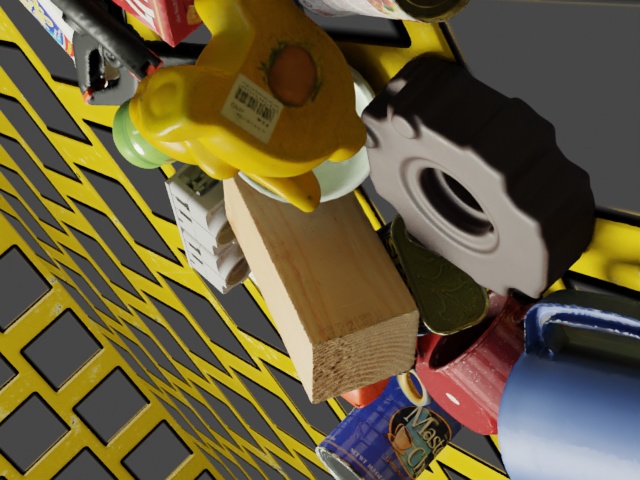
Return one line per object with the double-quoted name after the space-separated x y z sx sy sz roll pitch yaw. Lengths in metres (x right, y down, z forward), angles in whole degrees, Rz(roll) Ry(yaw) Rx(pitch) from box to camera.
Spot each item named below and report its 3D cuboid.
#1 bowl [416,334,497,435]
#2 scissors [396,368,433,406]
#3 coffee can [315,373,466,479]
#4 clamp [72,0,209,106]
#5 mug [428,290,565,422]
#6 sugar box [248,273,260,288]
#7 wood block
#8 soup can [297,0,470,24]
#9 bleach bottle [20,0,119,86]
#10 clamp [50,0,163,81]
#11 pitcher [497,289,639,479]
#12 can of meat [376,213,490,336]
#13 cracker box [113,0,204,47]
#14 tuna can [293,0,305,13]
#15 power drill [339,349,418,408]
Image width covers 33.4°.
0.140 0.128 0.986 0.162 0.055 0.162 41 162 16 "bowl"
0.073 0.128 1.146 0.202 0.016 0.096 165 90 -69 "scissors"
0.079 0.212 1.159 0.103 0.140 0.103 40 161 17 "coffee can"
-0.177 -0.178 0.999 0.164 0.036 0.210 44 145 2 "clamp"
0.154 0.090 0.840 0.081 0.093 0.117 43 131 -7 "mug"
-0.052 0.029 1.214 0.176 0.048 0.093 53 161 -8 "sugar box"
-0.004 0.015 0.870 0.091 0.090 0.206 89 159 -53 "wood block"
0.032 -0.156 0.594 0.102 0.068 0.068 20 149 55 "soup can"
-0.257 -0.238 1.072 0.250 0.068 0.103 53 162 -27 "bleach bottle"
-0.208 -0.202 0.914 0.171 0.039 0.120 45 -176 -39 "clamp"
0.231 0.121 0.667 0.149 0.145 0.243 19 172 -29 "pitcher"
0.084 0.026 0.855 0.084 0.057 0.102 147 103 -75 "can of meat"
-0.176 -0.267 0.813 0.214 0.072 0.164 39 161 20 "cracker box"
-0.052 -0.177 0.791 0.086 0.033 0.086 41 161 17 "tuna can"
0.026 0.097 1.058 0.185 0.057 0.187 39 160 26 "power drill"
